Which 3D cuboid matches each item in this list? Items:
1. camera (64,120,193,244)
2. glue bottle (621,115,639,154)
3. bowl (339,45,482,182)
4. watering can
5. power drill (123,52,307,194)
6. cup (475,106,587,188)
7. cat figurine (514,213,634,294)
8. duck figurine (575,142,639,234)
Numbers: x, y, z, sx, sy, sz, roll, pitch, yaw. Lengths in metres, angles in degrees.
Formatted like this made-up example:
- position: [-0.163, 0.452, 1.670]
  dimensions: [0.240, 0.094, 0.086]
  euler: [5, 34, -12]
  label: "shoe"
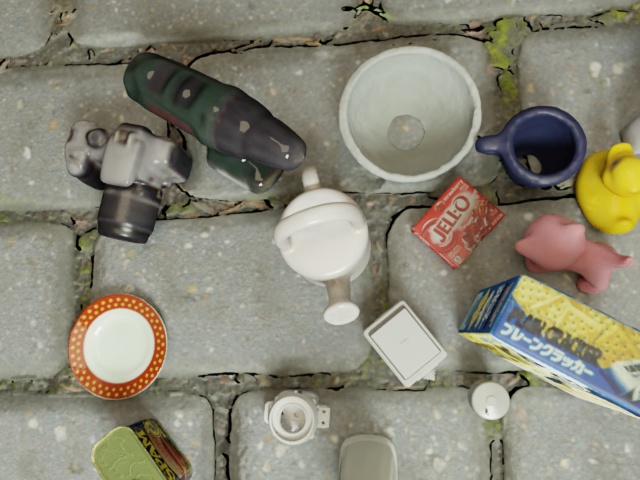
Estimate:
- position: [-0.249, -0.071, 0.711]
  dimensions: [0.143, 0.101, 0.137]
  euler: [10, 82, 7]
  label: "camera"
- position: [0.397, -0.142, 0.620]
  dimensions: [0.078, 0.173, 0.037]
  euler: [-17, 80, 3]
  label: "glue bottle"
- position: [0.108, -0.144, 0.699]
  dimensions: [0.167, 0.075, 0.167]
  euler: [-1, 81, 6]
  label: "bowl"
- position: [0.008, 0.002, 0.626]
  dimensions: [0.101, 0.194, 0.173]
  euler: [-36, 79, 0]
  label: "watering can"
- position: [-0.101, -0.122, 0.649]
  dimensions: [0.229, 0.208, 0.076]
  euler: [30, 85, 10]
  label: "power drill"
- position: [0.236, -0.098, 0.669]
  dimensions: [0.117, 0.095, 0.092]
  euler: [3, 81, 6]
  label: "cup"
- position: [0.279, 0.010, 0.637]
  dimensions: [0.127, 0.118, 0.067]
  euler: [18, 84, 8]
  label: "cat figurine"
- position: [0.344, -0.061, 0.657]
  dimensions: [0.077, 0.086, 0.104]
  euler: [-4, 81, 5]
  label: "duck figurine"
